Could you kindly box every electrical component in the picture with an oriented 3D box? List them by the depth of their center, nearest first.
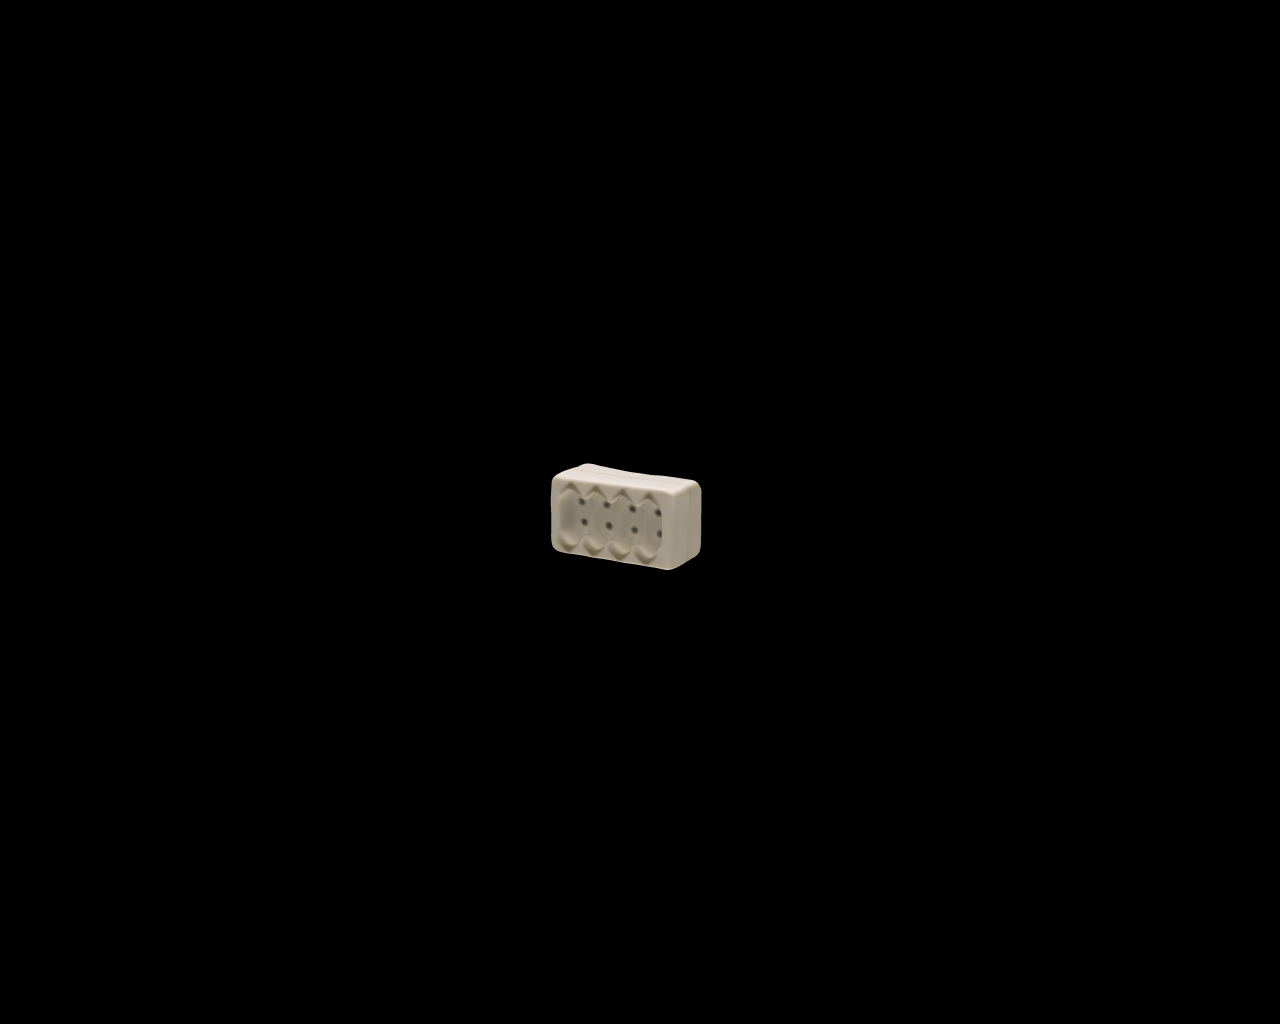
[{"bbox_3d":[0.001,-0.003,0.650,0.083,0.047,0.076,9,19,29],"label":"electrical component"}]
